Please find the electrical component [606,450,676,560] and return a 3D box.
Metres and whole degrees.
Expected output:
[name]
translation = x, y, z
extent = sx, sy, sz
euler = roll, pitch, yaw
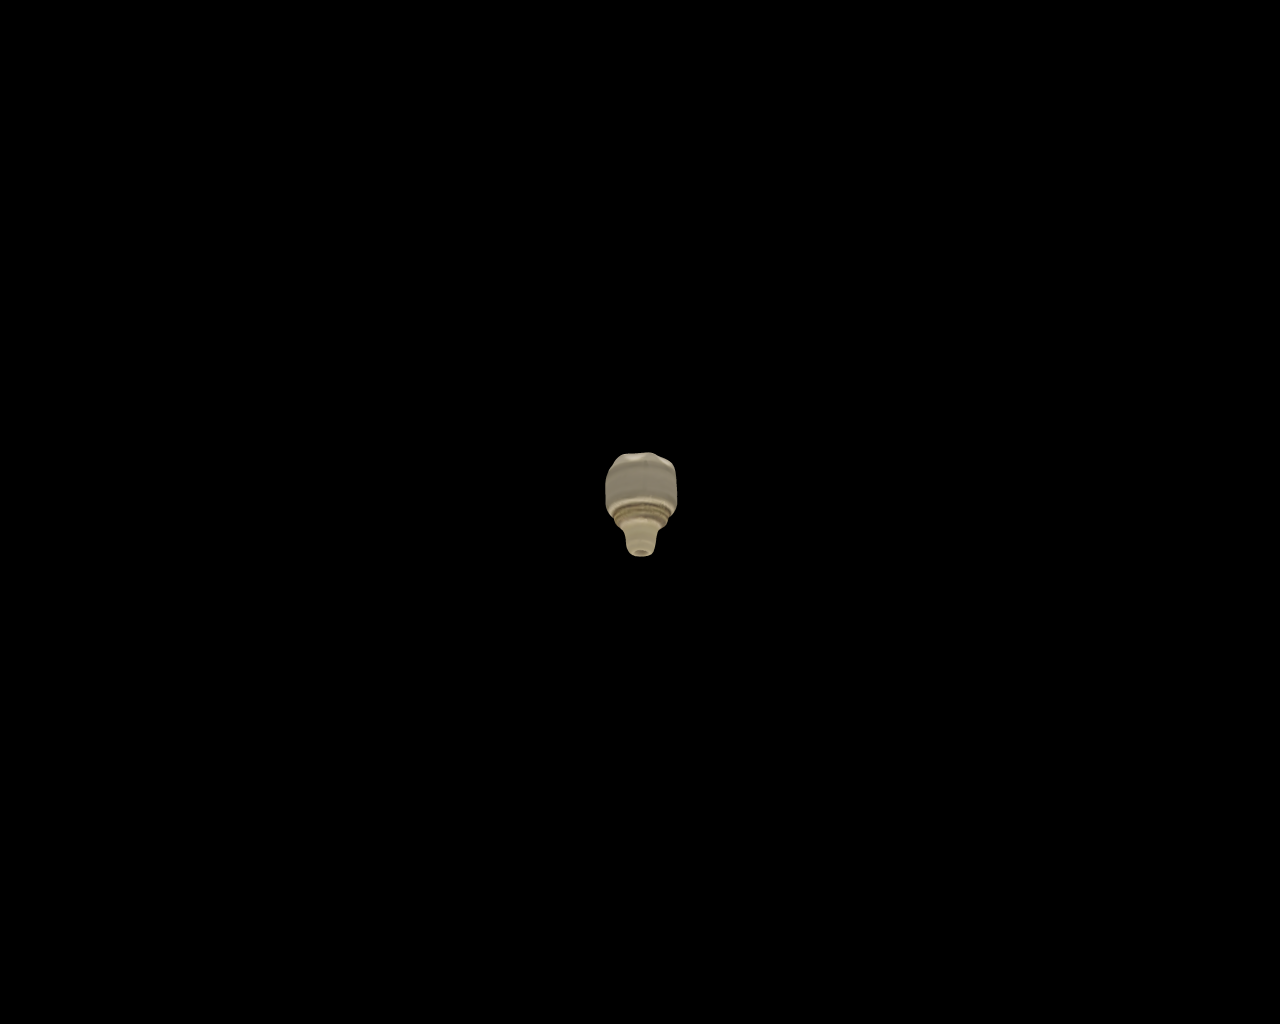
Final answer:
[electrical component]
translation = 0.001, -0.003, 0.650
extent = 0.043, 0.062, 0.043
euler = 0, -25, 0
